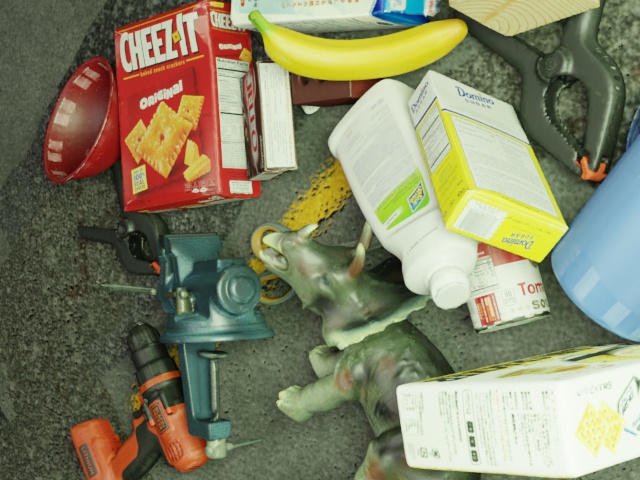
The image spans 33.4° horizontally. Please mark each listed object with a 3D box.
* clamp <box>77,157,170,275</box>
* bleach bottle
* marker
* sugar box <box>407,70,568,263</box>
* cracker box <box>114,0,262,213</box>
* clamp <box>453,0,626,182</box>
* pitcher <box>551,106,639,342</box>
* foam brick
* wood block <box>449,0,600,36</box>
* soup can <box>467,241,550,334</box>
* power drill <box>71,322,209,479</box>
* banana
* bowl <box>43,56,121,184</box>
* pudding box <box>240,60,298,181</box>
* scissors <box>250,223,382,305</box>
[{"bbox_3d":[-0.233,-0.007,1.288,0.120,0.039,0.172,-55,54,30],"label":"clamp"},{"bbox_3d":[0.076,-0.032,0.924,0.103,0.068,0.251,-49,34,27],"label":"bleach bottle"},{"bbox_3d":[-0.037,-0.182,1.119,0.020,0.020,0.121,-48,62,32],"label":"marker"},{"bbox_3d":[0.132,-0.064,0.875,0.048,0.093,0.176,-58,25,29],"label":"sugar box"},{"bbox_3d":[-0.152,-0.144,1.188,0.164,0.071,0.214,-6,87,41],"label":"cracker box"},{"bbox_3d":[0.194,-0.147,0.903,0.165,0.036,0.210,-17,77,42],"label":"clamp"},{"bbox_3d":[0.278,-0.048,0.784,0.145,0.149,0.243,41,123,10],"label":"pitcher"},{"bbox_3d":[0.017,-0.160,1.050,0.078,0.051,0.053,-2,91,41],"label":"foam brick"},{"bbox_3d":[0.160,-0.286,0.867,0.091,0.090,0.206,-11,73,42],"label":"wood block"},{"bbox_3d":[0.154,0.024,0.925,0.069,0.068,0.102,-21,78,40],"label":"soup can"},{"bbox_3d":[-0.222,0.214,1.275,0.188,0.057,0.184,-39,66,36],"label":"power drill"},{"bbox_3d":[0.034,-0.174,0.973,0.198,0.069,0.037,3,63,7],"label":"banana"},{"bbox_3d":[-0.271,-0.137,1.287,0.162,0.055,0.162,-26,55,43],"label":"bowl"},{"bbox_3d":[-0.054,-0.122,1.098,0.090,0.039,0.113,168,96,-76],"label":"pudding box"},{"bbox_3d":[-0.007,0.001,1.103,0.202,0.016,0.096,-34,70,37],"label":"scissors"}]
